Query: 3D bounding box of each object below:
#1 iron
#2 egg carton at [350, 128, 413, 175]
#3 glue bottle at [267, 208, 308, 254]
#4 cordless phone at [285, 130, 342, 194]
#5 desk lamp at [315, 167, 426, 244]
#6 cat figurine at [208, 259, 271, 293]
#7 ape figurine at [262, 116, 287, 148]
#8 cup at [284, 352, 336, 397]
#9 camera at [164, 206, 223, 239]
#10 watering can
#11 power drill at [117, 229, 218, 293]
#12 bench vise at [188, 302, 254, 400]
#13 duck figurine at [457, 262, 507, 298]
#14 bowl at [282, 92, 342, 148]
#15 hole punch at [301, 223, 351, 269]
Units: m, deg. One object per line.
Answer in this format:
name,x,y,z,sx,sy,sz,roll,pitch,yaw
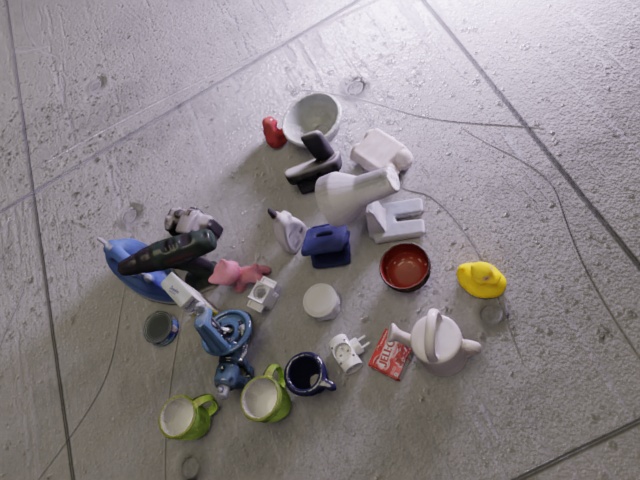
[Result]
iron,-0.462,0.074,1.465,0.257,0.142,0.119,30,79,30
egg carton,0.151,-0.207,1.410,0.107,0.070,0.150,-47,59,-6
glue bottle,-0.084,-0.033,1.354,0.037,0.173,0.078,24,76,29
cordless phone,-0.031,-0.204,1.410,0.147,0.185,0.094,-20,60,11
desk lamp,0.115,-0.083,1.279,0.203,0.214,0.118,-10,62,17
cat figurine,-0.197,0.079,1.376,0.127,0.118,0.067,-11,62,16
ape figurine,-0.126,-0.299,1.548,0.077,0.092,0.076,27,77,29
cup,-0.007,0.296,1.211,0.117,0.095,0.092,18,73,27
camera,-0.348,-0.012,1.488,0.142,0.101,0.137,12,70,26
watering can,0.219,0.198,1.114,0.172,0.194,0.101,-17,61,13
power drill,-0.336,0.060,1.384,0.229,0.209,0.075,-27,59,7
bench vise,-0.204,0.229,1.245,0.121,0.220,0.207,-24,59,9
duck figurine,0.334,0.072,1.195,0.104,0.086,0.077,21,74,28
bowl,-0.012,-0.303,1.516,0.167,0.075,0.167,-8,63,17
hole punch,0.012,0.005,1.347,0.108,0.091,0.101,-9,63,17
